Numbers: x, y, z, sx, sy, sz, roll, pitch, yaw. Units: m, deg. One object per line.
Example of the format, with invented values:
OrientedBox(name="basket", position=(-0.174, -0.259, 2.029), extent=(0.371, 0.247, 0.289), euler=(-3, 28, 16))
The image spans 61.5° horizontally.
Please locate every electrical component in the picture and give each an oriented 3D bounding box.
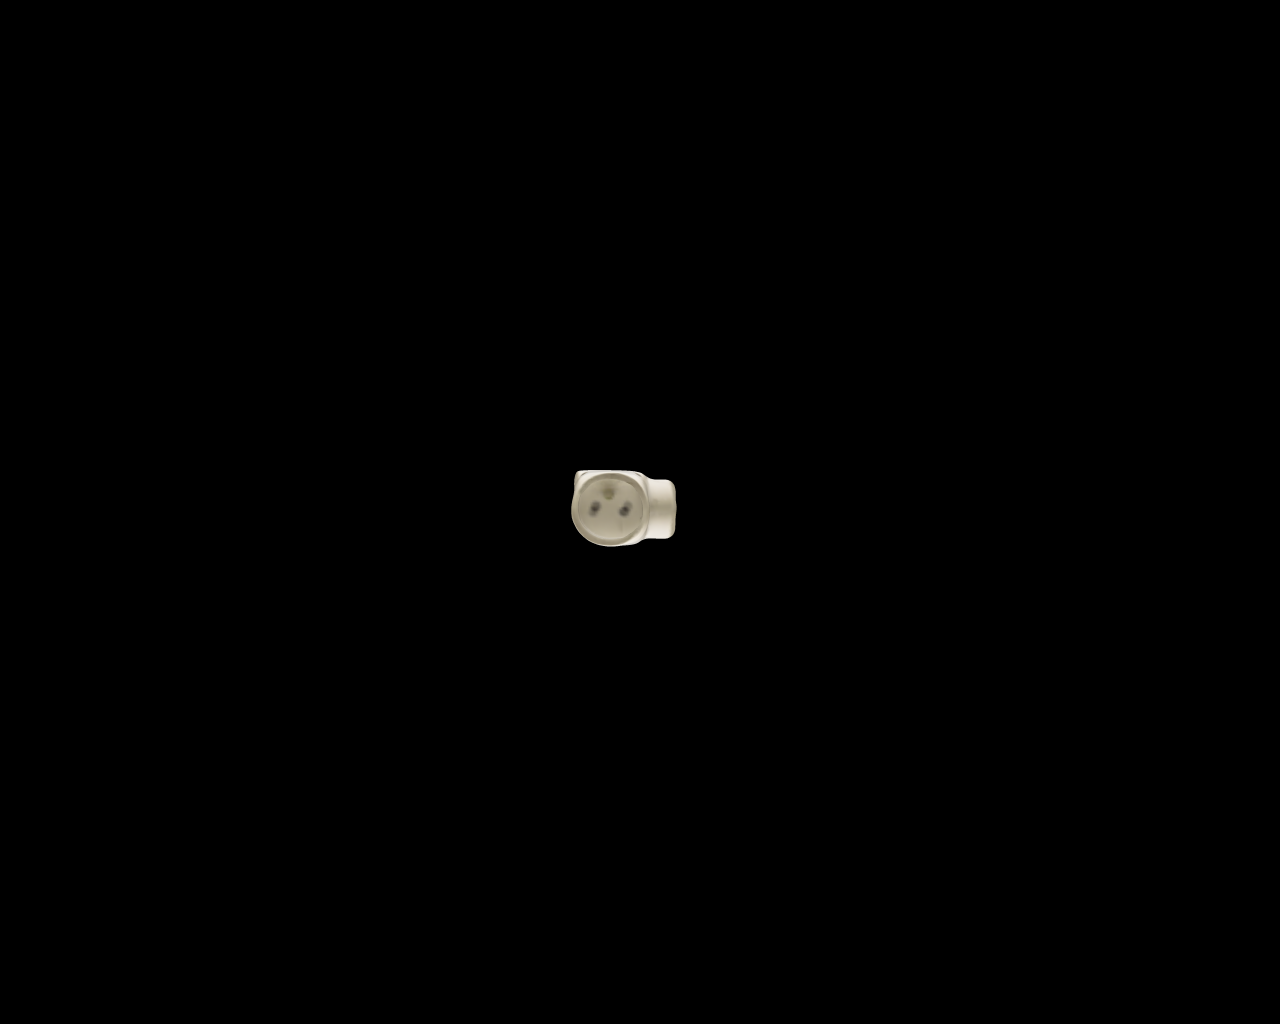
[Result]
OrientedBox(name="electrical component", position=(0.001, -0.003, 0.650), extent=(0.079, 0.043, 0.077), euler=(0, 0, 0))
